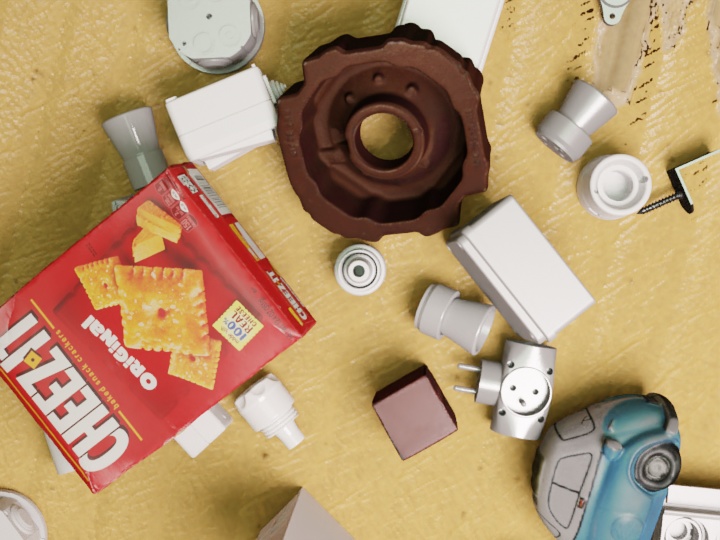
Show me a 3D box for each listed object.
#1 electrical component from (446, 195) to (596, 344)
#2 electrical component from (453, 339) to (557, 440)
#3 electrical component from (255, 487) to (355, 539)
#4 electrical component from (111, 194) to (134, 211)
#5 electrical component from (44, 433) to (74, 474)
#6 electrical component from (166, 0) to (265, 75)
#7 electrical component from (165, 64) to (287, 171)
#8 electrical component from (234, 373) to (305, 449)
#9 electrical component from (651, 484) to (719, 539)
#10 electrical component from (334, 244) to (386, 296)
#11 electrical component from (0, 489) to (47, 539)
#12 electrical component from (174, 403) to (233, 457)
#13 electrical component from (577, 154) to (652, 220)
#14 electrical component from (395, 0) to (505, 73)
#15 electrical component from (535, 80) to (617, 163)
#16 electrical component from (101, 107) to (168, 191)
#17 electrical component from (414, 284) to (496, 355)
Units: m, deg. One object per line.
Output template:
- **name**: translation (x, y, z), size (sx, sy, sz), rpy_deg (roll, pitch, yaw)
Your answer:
- **electrical component**: translation (0.126, 0.000, 0.863), size (0.056, 0.109, 0.108), rpy_deg (-39, 90, -1)
- **electrical component**: translation (0.119, 0.096, 0.897), size (0.079, 0.044, 0.077), rpy_deg (10, 92, 2)
- **electrical component**: translation (-0.037, 0.248, 0.835), size (0.105, 0.186, 0.060), rpy_deg (45, 92, 0)
- **electrical component**: translation (-0.165, -0.029, 0.893), size (0.096, 0.061, 0.061), rpy_deg (3, 100, 5)
- **electrical component**: translation (-0.247, 0.127, 0.910), size (0.043, 0.043, 0.081), rpy_deg (-18, 91, 2)
- **electrical component**: translation (-0.121, -0.205, 0.893), size (0.080, 0.051, 0.080), rpy_deg (0, 92, 2)
- **electrical component**: translation (-0.102, -0.125, 0.889), size (0.096, 0.062, 0.061), rpy_deg (-22, 91, 2)
- **electrical component**: translation (-0.072, 0.122, 0.905), size (0.043, 0.043, 0.062), rpy_deg (-38, 91, 2)
- **electrical component**: translation (0.302, 0.218, 0.886), size (0.121, 0.063, 0.078), rpy_deg (5, 92, 2)
- **electrical component**: translation (0.000, 0.000, 0.889), size (0.043, 0.062, 0.043), rpy_deg (0, 92, 2)
- **electrical component**: translation (-0.311, 0.230, 0.911), size (0.080, 0.051, 0.080), rpy_deg (0, 92, 2)
- **electrical component**: translation (-0.137, 0.099, 0.904), size (0.076, 0.047, 0.083), rpy_deg (-43, 90, 2)
- **electrical component**: translation (0.211, -0.069, 0.888), size (0.055, 0.047, 0.055), rpy_deg (0, 92, 2)
- **electrical component**: translation (0.075, -0.214, 0.883), size (0.078, 0.057, 0.113), rpy_deg (18, 92, 1)
- **electrical component**: translation (0.178, -0.122, 0.889), size (0.045, 0.045, 0.055), rpy_deg (39, 92, 0)
- **electrical component**: translation (-0.185, -0.099, 0.903), size (0.044, 0.044, 0.065), rpy_deg (-20, 96, 2)
- **electrical component**: translation (0.079, 0.040, 0.892), size (0.055, 0.045, 0.045), rpy_deg (22, 92, 17)
